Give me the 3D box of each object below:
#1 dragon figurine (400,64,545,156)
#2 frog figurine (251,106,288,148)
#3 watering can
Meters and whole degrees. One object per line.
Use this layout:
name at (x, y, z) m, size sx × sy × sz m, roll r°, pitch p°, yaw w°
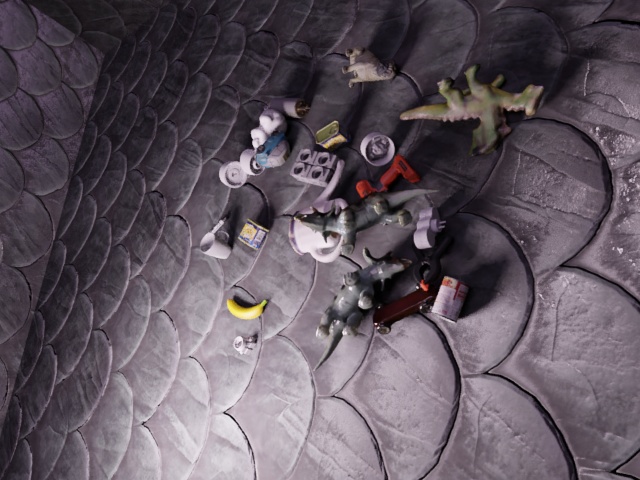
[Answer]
dragon figurine at (0.434, -0.354, 1.480) m, size 0.406 × 0.247 × 0.121 m, roll -24°, pitch -28°, yaw 31°
frog figurine at (-0.203, -0.436, 2.028) m, size 0.123 × 0.163 × 0.134 m, roll 16°, pitch -37°, yaw 16°
watering can at (0.005, -0.085, 1.689) m, size 0.222 × 0.354 × 0.103 m, roll -16°, pitch -30°, yaw 33°
